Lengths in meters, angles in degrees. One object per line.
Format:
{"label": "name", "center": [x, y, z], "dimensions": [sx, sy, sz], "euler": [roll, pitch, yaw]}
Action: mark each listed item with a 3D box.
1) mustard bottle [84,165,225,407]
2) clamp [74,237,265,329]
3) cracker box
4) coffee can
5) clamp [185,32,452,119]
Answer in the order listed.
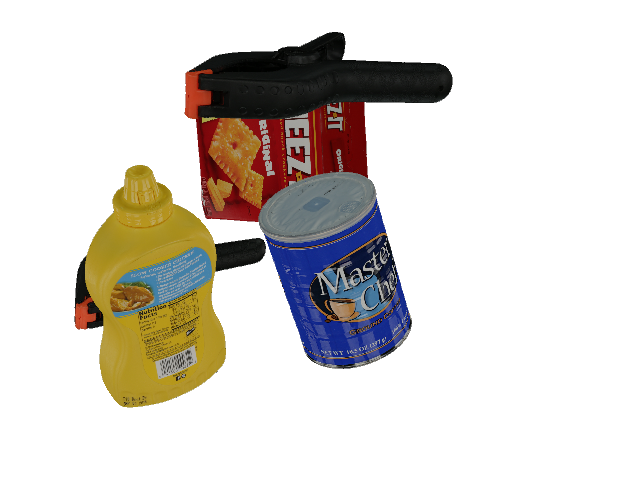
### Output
{"label": "mustard bottle", "center": [-0.122, 0.030, 0.777], "dimensions": [0.096, 0.192, 0.058], "euler": [-21, 41, -24]}
{"label": "clamp", "center": [-0.175, 0.018, 1.034], "dimensions": [0.165, 0.036, 0.209], "euler": [26, 38, 23]}
{"label": "cracker box", "center": [-0.047, -0.102, 1.139], "dimensions": [0.071, 0.164, 0.214], "euler": [-9, 9, -40]}
{"label": "coffee can", "center": [0.015, 0.026, 0.932], "dimensions": [0.103, 0.140, 0.103], "euler": [-13, 30, 8]}
{"label": "clamp", "center": [-0.016, -0.106, 0.679], "dimensions": [0.171, 0.039, 0.120], "euler": [-8, 20, -29]}
